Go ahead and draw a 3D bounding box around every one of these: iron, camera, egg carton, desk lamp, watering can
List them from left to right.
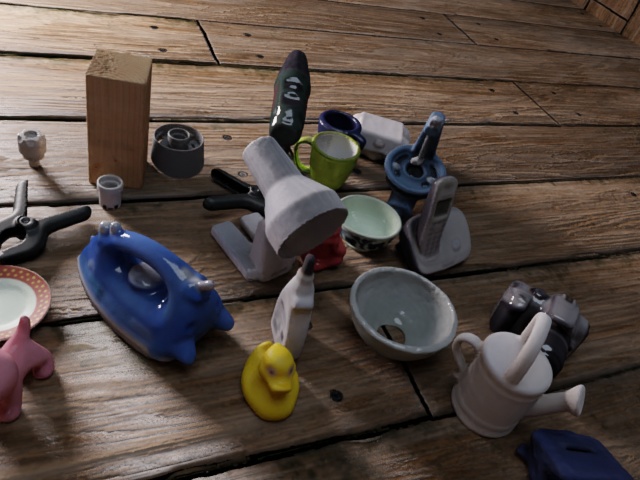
[{"bbox_3d":[-0.237,0.047,0.770,0.257,0.141,0.119,32,42,15],"label":"iron"},{"bbox_3d":[-0.069,-0.035,0.868,0.118,0.213,0.202,-21,53,-36],"label":"desk lamp"},{"bbox_3d":[0.127,-0.223,1.262,0.150,0.069,0.107,15,40,-3],"label":"egg carton"},{"bbox_3d":[0.266,0.176,0.770,0.173,0.194,0.101,17,40,-1],"label":"watering can"},{"bbox_3d":[0.347,0.144,0.909,0.143,0.101,0.137,29,42,13],"label":"camera"}]

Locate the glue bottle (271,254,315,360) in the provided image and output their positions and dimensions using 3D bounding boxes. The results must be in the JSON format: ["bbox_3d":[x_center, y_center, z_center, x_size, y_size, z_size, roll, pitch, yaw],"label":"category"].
[{"bbox_3d":[-0.031,0.084,0.780,0.037,0.173,0.078,1,43,-19],"label":"glue bottle"}]

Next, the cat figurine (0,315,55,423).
[{"bbox_3d":[-0.357,0.142,0.638,0.067,0.118,0.128,17,40,-1],"label":"cat figurine"}]

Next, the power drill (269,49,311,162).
[{"bbox_3d":[-0.067,-0.221,1.081,0.076,0.208,0.229,10,41,-9],"label":"power drill"}]

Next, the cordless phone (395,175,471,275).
[{"bbox_3d":[0.220,-0.036,0.997,0.148,0.185,0.094,-18,52,-35],"label":"cordless phone"}]

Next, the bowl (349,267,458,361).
[{"bbox_3d":[0.117,0.123,0.866,0.167,0.075,0.167,10,41,-9],"label":"bowl"}]

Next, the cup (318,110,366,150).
[{"bbox_3d":[0.042,-0.201,1.187,0.117,0.095,0.092,40,45,23],"label":"cup"}]

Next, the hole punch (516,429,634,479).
[{"bbox_3d":[0.329,0.291,0.744,0.109,0.091,0.101,10,41,-10],"label":"hole punch"}]

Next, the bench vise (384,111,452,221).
[{"bbox_3d":[0.188,-0.171,1.110,0.121,0.220,0.207,12,41,-7],"label":"bench vise"}]

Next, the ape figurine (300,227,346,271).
[{"bbox_3d":[0.009,0.003,0.947,0.078,0.092,0.076,19,40,1],"label":"ape figurine"}]

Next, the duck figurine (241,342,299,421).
[{"bbox_3d":[-0.059,0.168,0.742,0.078,0.086,0.104,1,43,-19],"label":"duck figurine"}]
